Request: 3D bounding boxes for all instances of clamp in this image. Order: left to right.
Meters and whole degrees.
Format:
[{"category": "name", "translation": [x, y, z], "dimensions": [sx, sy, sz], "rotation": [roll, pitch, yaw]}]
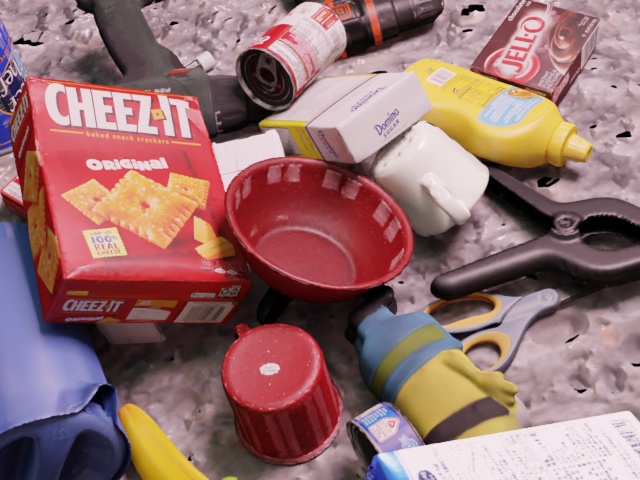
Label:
[{"category": "clamp", "translation": [0.014, 0.010, 0.958], "dimensions": [0.120, 0.039, 0.171], "rotation": [7, 55, 3]}, {"category": "clamp", "translation": [0.208, -0.010, 0.925], "dimensions": [0.210, 0.036, 0.164], "rotation": [1, 47, 15]}]

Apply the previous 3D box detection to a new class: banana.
[{"category": "banana", "translation": [-0.103, 0.182, 0.819], "dimensions": [0.037, 0.069, 0.198], "rotation": [-9, 13, -33]}]

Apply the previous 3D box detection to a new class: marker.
[{"category": "marker", "translation": [-0.165, -0.163, 1.137], "dimensions": [0.121, 0.020, 0.020], "rotation": [-35, 54, -16]}]

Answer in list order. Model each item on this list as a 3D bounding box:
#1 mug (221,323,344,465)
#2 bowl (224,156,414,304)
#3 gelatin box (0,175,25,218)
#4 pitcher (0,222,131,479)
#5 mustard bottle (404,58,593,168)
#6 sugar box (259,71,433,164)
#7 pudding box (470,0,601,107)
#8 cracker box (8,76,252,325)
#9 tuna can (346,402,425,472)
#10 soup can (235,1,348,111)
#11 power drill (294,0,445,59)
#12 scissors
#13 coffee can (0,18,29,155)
[{"category": "mug", "translation": [-0.037, 0.112, 0.860], "dimensions": [0.093, 0.081, 0.117], "rotation": [-28, 53, -10]}, {"category": "bowl", "translation": [-0.006, 0.001, 0.890], "dimensions": [0.162, 0.055, 0.162], "rotation": [11, 41, -10]}, {"category": "gelatin box", "translation": [-0.262, -0.053, 1.066], "dimensions": [0.073, 0.030, 0.089], "rotation": [28, 62, 27]}, {"category": "pitcher", "translation": [-0.257, 0.107, 0.890], "dimensions": [0.149, 0.145, 0.243], "rotation": [-14, 47, -15]}, {"category": "mustard bottle", "translation": [0.164, -0.113, 1.005], "dimensions": [0.192, 0.058, 0.096], "rotation": [24, 40, 26]}, {"category": "sugar box", "translation": [0.020, -0.114, 0.991], "dimensions": [0.093, 0.048, 0.176], "rotation": [-37, 23, -16]}, {"category": "pudding box", "translation": [0.215, -0.185, 1.065], "dimensions": [0.090, 0.039, 0.113], "rotation": [23, 60, 27]}, {"category": "cracker box", "translation": [-0.163, -0.034, 0.903], "dimensions": [0.163, 0.072, 0.214], "rotation": [3, 52, -32]}, {"category": "tuna can", "translation": [0.056, 0.165, 0.798], "dimensions": [0.033, 0.086, 0.086], "rotation": [-29, 53, -14]}, {"category": "soup can", "translation": [-0.026, -0.182, 1.046], "dimensions": [0.069, 0.068, 0.102], "rotation": [22, 49, 25]}, {"category": "power drill", "translation": [0.027, -0.280, 1.164], "dimensions": [0.184, 0.057, 0.188], "rotation": [-15, 51, 0]}, {"category": "scissors", "translation": [0.185, 0.068, 0.891], "dimensions": [0.202, 0.016, 0.096], "rotation": [-8, 53, 6]}, {"category": "coffee can", "translation": [-0.357, -0.169, 1.104], "dimensions": [0.103, 0.140, 0.103], "rotation": [-5, 52, 7]}]
